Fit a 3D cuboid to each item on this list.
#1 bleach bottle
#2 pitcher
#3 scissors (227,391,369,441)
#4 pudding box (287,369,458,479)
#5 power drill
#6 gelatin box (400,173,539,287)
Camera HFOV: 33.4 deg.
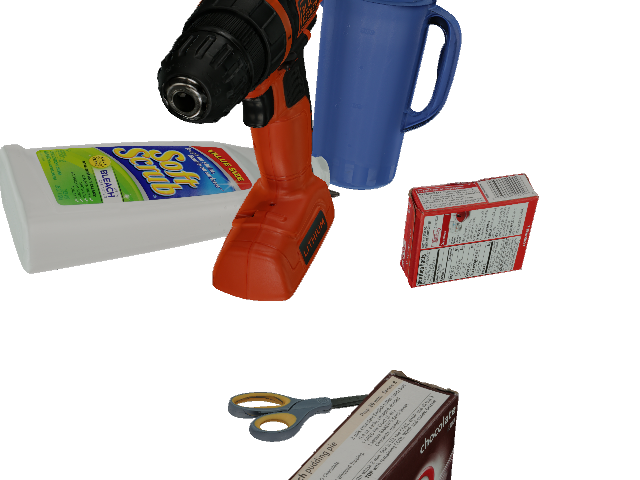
[{"bbox_3d":[-0.115,-0.041,0.836,0.250,0.068,0.103,-10,47,-23],"label":"bleach bottle"},{"bbox_3d":[0.065,-0.186,1.287,0.144,0.243,0.149,-4,28,-23],"label":"pitcher"},{"bbox_3d":[-0.002,0.195,1.195,0.201,0.016,0.096,3,23,-11],"label":"scissors"},{"bbox_3d":[0.017,0.123,0.456,0.039,0.090,0.113,18,36,25],"label":"pudding box"},{"bbox_3d":[-0.034,-0.060,0.598,0.057,0.188,0.184,11,38,15],"label":"power drill"},{"bbox_3d":[0.104,-0.007,0.760,0.089,0.073,0.030,-8,45,-11],"label":"gelatin box"}]
